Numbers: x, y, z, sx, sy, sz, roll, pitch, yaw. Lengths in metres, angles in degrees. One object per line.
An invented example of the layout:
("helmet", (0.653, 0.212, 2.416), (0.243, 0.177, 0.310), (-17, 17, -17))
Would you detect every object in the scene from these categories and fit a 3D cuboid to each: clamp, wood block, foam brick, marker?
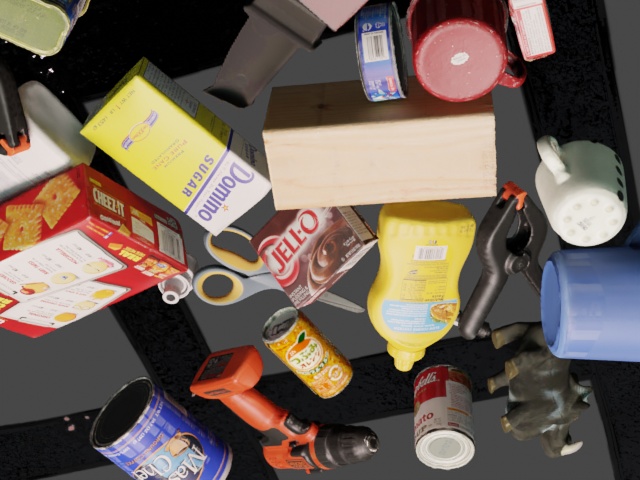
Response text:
("clamp", (-0.335, -0.168, 0.972), (0.210, 0.036, 0.165), (45, 120, 3))
("wood block", (0.058, -0.094, 1.000), (0.206, 0.090, 0.090), (-3, 126, 8))
("foam brick", (0.013, -0.227, 0.911), (0.051, 0.078, 0.053), (37, 124, -22))
("marker", (0.135, 0.078, 1.169), (0.121, 0.020, 0.020), (25, 125, -14))
("clamp", (0.187, 0.025, 1.091), (0.120, 0.039, 0.171), (-28, 125, -20))

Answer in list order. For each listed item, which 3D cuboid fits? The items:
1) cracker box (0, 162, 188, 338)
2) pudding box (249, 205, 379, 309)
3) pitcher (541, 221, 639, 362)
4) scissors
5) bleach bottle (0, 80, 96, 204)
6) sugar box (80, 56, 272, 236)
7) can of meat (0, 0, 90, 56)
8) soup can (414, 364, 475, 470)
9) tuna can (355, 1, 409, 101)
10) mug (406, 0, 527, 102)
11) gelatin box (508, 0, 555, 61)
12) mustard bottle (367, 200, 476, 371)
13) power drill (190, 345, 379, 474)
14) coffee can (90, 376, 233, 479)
("cracker box", (-0.269, 0.016, 1.089), (0.214, 0.072, 0.164), (-23, 151, 21))
("pudding box", (-0.007, 0.001, 1.084), (0.114, 0.039, 0.090), (-44, 76, 29))
("pitcher", (0.349, 0.052, 1.058), (0.243, 0.149, 0.145), (0, 138, 1))
("scissors", (-0.053, 0.058, 1.153), (0.201, 0.016, 0.096), (37, 93, -22))
("bleach bottle", (-0.348, -0.056, 1.083), (0.251, 0.068, 0.102), (-29, 118, 27))
("sugar box", (-0.136, -0.088, 1.049), (0.176, 0.048, 0.093), (39, 121, -21))
("can of meat", (-0.259, -0.216, 0.938), (0.102, 0.084, 0.058), (23, 126, -13))
("soup can", (0.141, 0.200, 1.210), (0.068, 0.102, 0.068), (2, 128, 3))
("tuna can", (0.055, -0.167, 0.948), (0.034, 0.086, 0.086), (-6, 127, 12))
("mug", (0.132, -0.169, 0.941), (0.117, 0.081, 0.093), (29, 124, -16))
("gelatin box", (0.176, -0.210, 0.912), (0.030, 0.073, 0.089), (-12, 126, 15))
("mustard bottle", (0.099, 0.054, 1.109), (0.096, 0.058, 0.192), (0, 118, -12))
("power drill", (-0.044, 0.199, 1.220), (0.187, 0.057, 0.185), (46, 142, -22))
("coffee can", (-0.188, 0.245, 1.272), (0.103, 0.102, 0.140), (-31, 119, 25))
